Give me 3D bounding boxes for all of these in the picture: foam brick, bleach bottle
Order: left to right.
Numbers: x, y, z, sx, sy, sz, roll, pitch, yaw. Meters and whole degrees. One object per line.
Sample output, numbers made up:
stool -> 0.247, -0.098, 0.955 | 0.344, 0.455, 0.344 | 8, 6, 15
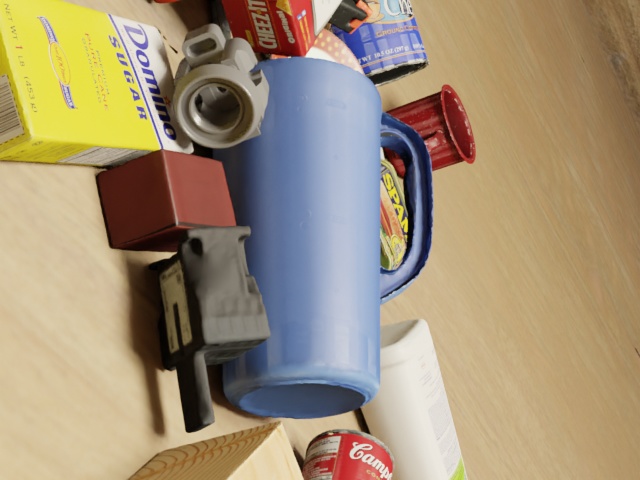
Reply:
foam brick -> -0.099, -0.024, 0.695 | 0.078, 0.053, 0.051 | 6, 69, -66
bleach bottle -> 0.094, 0.203, 0.947 | 0.102, 0.068, 0.251 | -29, 103, -65

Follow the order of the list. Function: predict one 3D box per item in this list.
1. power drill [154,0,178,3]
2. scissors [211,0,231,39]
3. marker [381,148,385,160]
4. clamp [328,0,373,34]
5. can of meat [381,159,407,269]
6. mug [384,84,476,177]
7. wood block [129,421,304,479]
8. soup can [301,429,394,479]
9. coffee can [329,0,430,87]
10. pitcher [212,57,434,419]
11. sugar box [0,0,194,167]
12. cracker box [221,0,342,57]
power drill -> -0.148, -0.225, 0.719 | 0.187, 0.057, 0.184 | 16, 63, -63
scissors -> -0.074, -0.188, 0.907 | 0.096, 0.016, 0.202 | 7, 67, -64
marker -> 0.058, -0.089, 1.120 | 0.020, 0.020, 0.121 | 15, 61, -62
clamp -> -0.036, -0.267, 0.941 | 0.209, 0.036, 0.164 | 36, 33, -27
can of meat -> 0.044, -0.017, 0.997 | 0.083, 0.058, 0.102 | -39, 109, -62
mug -> 0.116, -0.113, 1.185 | 0.093, 0.082, 0.117 | 66, 24, -15
wood block -> -0.038, 0.223, 0.608 | 0.206, 0.091, 0.090 | 69, 24, -6
soup can -> 0.014, 0.197, 0.769 | 0.068, 0.069, 0.102 | 58, 28, -29
coffee can -> 0.042, -0.229, 1.077 | 0.102, 0.103, 0.140 | -17, 89, -66
pitcher -> -0.005, 0.001, 0.775 | 0.144, 0.149, 0.243 | 37, 45, -54
sugar box -> -0.146, -0.094, 0.648 | 0.176, 0.048, 0.093 | -8, 81, -65
cracker box -> -0.013, -0.272, 0.820 | 0.213, 0.072, 0.164 | -62, 152, -33
